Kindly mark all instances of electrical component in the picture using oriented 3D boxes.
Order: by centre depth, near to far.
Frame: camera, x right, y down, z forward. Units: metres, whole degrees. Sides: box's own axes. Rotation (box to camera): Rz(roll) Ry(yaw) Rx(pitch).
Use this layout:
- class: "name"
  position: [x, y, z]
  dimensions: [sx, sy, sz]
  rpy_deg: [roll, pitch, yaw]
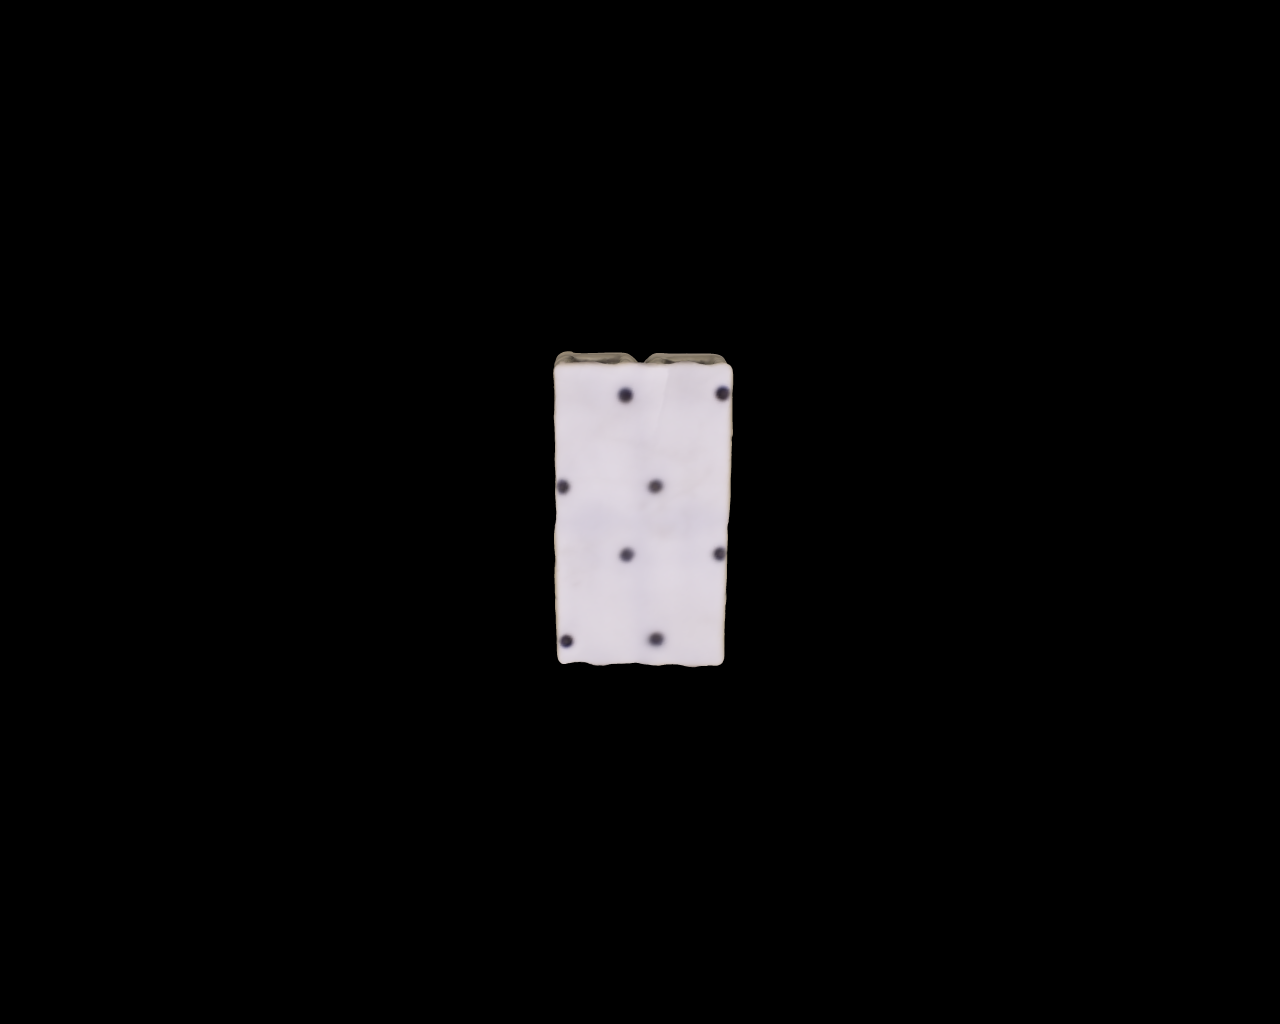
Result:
- class: "electrical component"
  position: [0.001, -0.003, 0.650]
  dimensions: [0.105, 0.186, 0.060]
  rpy_deg: [0, 15, 0]
